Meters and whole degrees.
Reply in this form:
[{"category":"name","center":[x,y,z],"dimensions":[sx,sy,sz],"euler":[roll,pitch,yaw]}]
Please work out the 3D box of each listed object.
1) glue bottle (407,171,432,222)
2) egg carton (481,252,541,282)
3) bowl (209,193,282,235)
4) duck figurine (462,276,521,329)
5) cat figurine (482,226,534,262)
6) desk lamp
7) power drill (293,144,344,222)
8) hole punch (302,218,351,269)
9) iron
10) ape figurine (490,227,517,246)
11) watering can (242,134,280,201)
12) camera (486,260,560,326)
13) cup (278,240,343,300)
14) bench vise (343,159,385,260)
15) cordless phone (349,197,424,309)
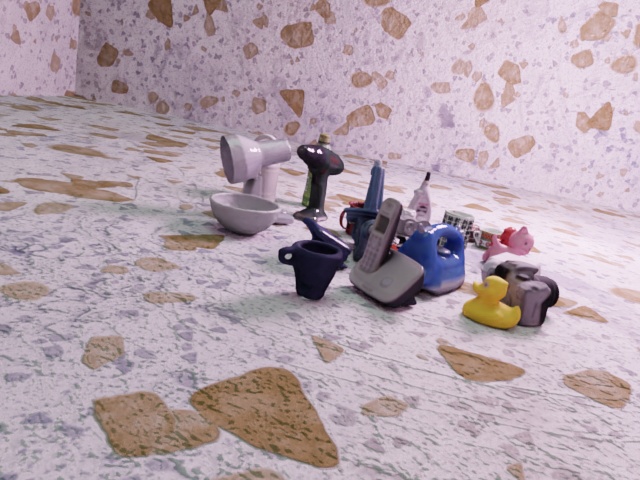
[{"category":"glue bottle","center":[0.305,-0.121,1.717],"dimensions":[0.078,0.173,0.037],"euler":[5,17,-21]},{"category":"egg carton","center":[0.431,0.077,1.292],"dimensions":[0.107,0.069,0.151],"euler":[22,19,34]},{"category":"bowl","center":[-0.177,-0.055,1.334],"dimensions":[0.167,0.075,0.167],"euler":[10,15,-3]},{"category":"duck figurine","center":[0.325,0.111,1.066],"dimensions":[0.104,0.086,0.078],"euler":[17,17,21]},{"category":"cat figurine","center":[0.491,0.015,1.464],"dimensions":[0.128,0.118,0.067],"euler":[8,16,-11]},{"category":"desk lamp","center":[-0.159,-0.158,1.449],"dimensions":[0.204,0.213,0.117],"euler":[3,17,-27]},{"category":"power drill","center":[-0.010,-0.157,1.560],"dimensions":[0.075,0.208,0.230],"euler":[18,17,23]},{"category":"hole punch","center":[0.011,0.004,1.220],"dimensions":[0.101,0.091,0.108],"euler":[4,17,-24]},{"category":"iron","center":[0.256,0.024,1.223],"dimensions":[0.118,0.141,0.259],"euler":[23,19,37]},{"category":"ape figurine","center":[0.504,0.008,1.547],"dimensions":[0.076,0.092,0.077],"euler":[8,16,-11]},{"category":"watering can","center":[-0.168,-0.210,1.665],"dimensions":[0.101,0.194,0.173],"euler":[11,15,2]},{"category":"camera","center":[0.419,0.099,1.145],"dimensions":[0.137,0.101,0.143],"euler":[5,16,-19]},{"category":"cup","center":[-0.023,0.056,1.006],"dimensions":[0.118,0.095,0.091],"euler":[3,17,-27]},{"category":"bench vise","center":[0.131,-0.068,1.317],"dimensions":[0.122,0.220,0.207],"euler":[4,17,-23]},{"category":"cordless phone","center":[0.135,0.022,1.066],"dimensions":[0.094,0.185,0.147],"euler":[-1,19,-36]}]
